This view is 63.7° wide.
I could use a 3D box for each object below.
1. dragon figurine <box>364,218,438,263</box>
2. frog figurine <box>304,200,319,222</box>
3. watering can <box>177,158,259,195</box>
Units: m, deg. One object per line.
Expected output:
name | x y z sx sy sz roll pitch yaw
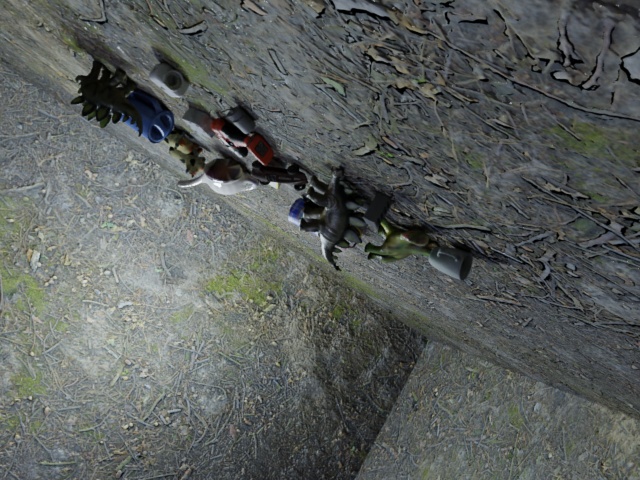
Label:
dragon figurine | 0.277 0.037 1.606 0.244 0.123 0.404 19 -12 20
frog figurine | 0.005 -0.086 1.708 0.138 0.123 0.158 -34 -5 -10
watering can | -0.425 -0.249 2.097 0.348 0.105 0.221 2 -17 -2
